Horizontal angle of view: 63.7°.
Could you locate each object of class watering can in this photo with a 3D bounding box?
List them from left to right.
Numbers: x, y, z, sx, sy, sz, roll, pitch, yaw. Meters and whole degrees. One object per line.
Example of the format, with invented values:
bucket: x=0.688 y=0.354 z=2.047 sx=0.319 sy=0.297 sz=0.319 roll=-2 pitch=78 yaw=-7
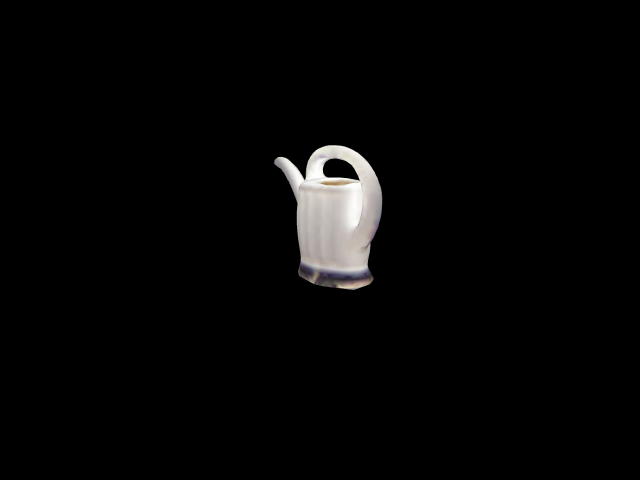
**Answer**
watering can: x=0.003 y=-0.043 z=0.850 sx=0.104 sy=0.223 sz=0.349 roll=-4 pitch=9 yaw=-25
